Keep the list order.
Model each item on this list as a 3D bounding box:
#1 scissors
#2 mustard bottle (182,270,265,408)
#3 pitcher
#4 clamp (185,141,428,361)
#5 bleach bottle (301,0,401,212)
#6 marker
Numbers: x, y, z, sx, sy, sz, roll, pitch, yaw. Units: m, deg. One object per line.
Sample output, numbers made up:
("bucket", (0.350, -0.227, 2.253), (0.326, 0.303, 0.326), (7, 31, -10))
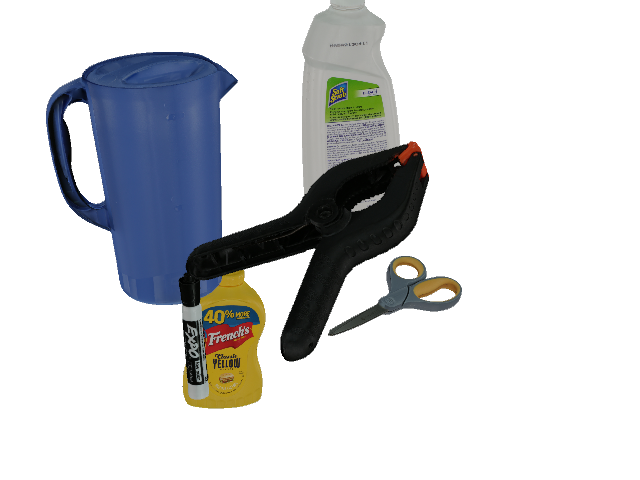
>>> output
("scissors", (0.068, 0.058, 1.173), (0.201, 0.016, 0.096), (-8, 41, -34))
("mustard bottle", (-0.115, 0.106, 1.282), (0.096, 0.192, 0.058), (0, 20, -12))
("pitcher", (-0.171, -0.061, 1.075), (0.149, 0.243, 0.144), (11, 27, 26))
("clamp", (0.008, 0.003, 0.680), (0.171, 0.120, 0.039), (-34, -38, -8))
("bleach bottle", (0.033, -0.118, 1.002), (0.102, 0.251, 0.068), (-9, 30, -16))
("marker", (-0.111, 0.084, 0.938), (0.020, 0.121, 0.020), (-2, 24, 0))
